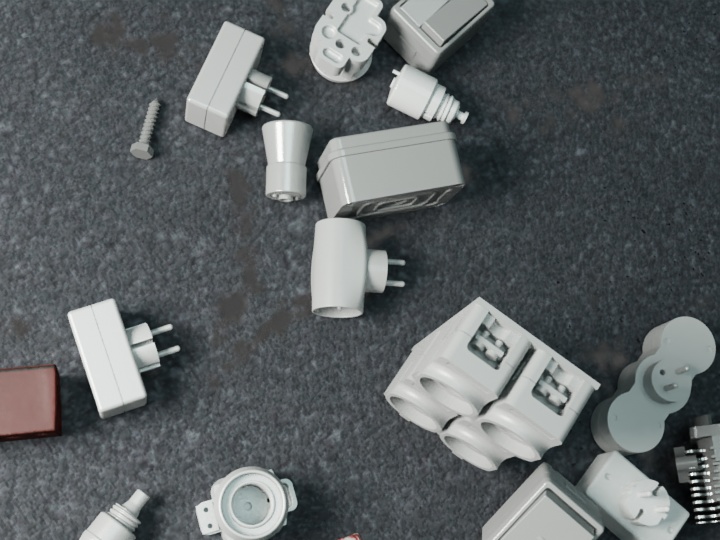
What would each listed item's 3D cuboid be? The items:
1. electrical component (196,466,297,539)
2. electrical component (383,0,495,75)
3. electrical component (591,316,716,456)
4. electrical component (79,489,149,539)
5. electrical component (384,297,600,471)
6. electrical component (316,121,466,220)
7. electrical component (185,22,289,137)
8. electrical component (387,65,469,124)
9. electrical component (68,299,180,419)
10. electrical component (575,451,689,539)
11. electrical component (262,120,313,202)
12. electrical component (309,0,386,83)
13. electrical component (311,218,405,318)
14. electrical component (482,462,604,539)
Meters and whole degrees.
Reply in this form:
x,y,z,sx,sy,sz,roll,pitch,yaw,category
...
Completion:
x,y,z,sx,sy,sz,roll,pitch,yaw,category
-0.087,0.184,0.840,0.078,0.057,0.058,-13,78,-15,electrical component
0.076,-0.235,0.984,0.061,0.061,0.096,46,72,2,electrical component
0.260,0.098,0.926,0.052,0.073,0.138,40,71,1,electrical component
-0.186,0.197,0.829,0.035,0.035,0.061,38,69,0,electrical component
0.091,0.096,0.832,0.105,0.186,0.060,36,71,-1,electrical component
0.025,-0.083,0.924,0.113,0.078,0.057,-11,81,-14,electrical component
-0.100,-0.157,0.934,0.076,0.047,0.083,24,72,-5,electrical component
0.061,-0.154,0.970,0.078,0.040,0.040,26,72,-4,electrical component
-0.183,0.065,0.858,0.076,0.047,0.083,-18,80,-16,electrical component
0.232,0.194,0.894,0.083,0.075,0.047,41,71,1,electrical component
-0.063,-0.092,0.928,0.044,0.044,0.065,3,80,-11,electrical component
-0.013,-0.202,0.959,0.058,0.057,0.078,32,71,-2,electrical component
0.000,0.000,0.914,0.079,0.043,0.077,5,75,-10,electrical component
0.142,0.214,0.865,0.062,0.061,0.096,41,99,1,electrical component
